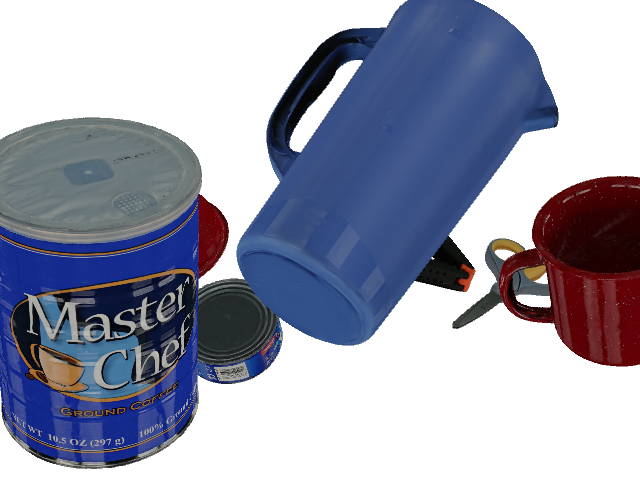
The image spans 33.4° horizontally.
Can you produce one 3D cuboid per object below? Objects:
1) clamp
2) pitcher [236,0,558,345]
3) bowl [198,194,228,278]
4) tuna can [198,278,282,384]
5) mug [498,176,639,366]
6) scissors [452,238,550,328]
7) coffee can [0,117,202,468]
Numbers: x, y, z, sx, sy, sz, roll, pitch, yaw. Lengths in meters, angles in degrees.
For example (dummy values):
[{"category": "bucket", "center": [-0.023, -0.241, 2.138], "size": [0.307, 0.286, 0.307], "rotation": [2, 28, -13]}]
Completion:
[{"category": "clamp", "center": [0.084, 0.000, 1.266], "size": [0.210, 0.036, 0.164], "rotation": [36, 41, 25]}, {"category": "pitcher", "center": [0.040, -0.053, 0.752], "size": [0.145, 0.242, 0.149], "rotation": [46, -28, -19]}, {"category": "bowl", "center": [-0.173, -0.015, 1.036], "size": [0.162, 0.055, 0.162], "rotation": [-6, 40, 5]}, {"category": "tuna can", "center": [-0.074, 0.075, 0.878], "size": [0.086, 0.086, 0.034], "rotation": [0, -40, 10]}, {"category": "mug", "center": [0.167, 0.023, 0.644], "size": [0.117, 0.081, 0.093], "rotation": [-11, 38, 7]}, {"category": "scissors", "center": [0.161, 0.036, 1.007], "size": [0.201, 0.016, 0.096], "rotation": [-11, 38, -41]}, {"category": "coffee can", "center": [-0.110, 0.025, 0.522], "size": [0.103, 0.140, 0.103], "rotation": [3, 34, -2]}]
